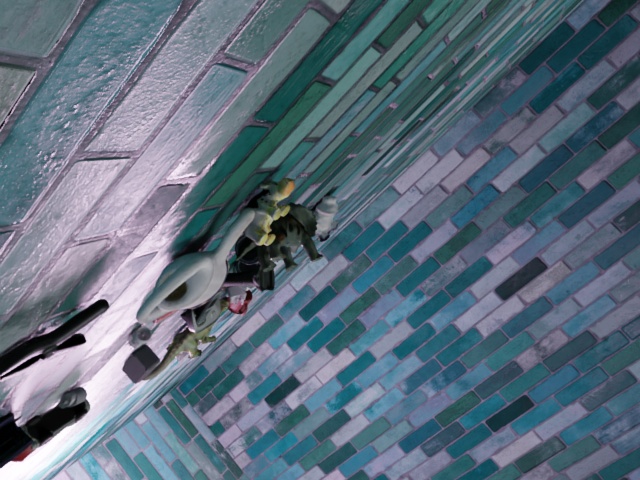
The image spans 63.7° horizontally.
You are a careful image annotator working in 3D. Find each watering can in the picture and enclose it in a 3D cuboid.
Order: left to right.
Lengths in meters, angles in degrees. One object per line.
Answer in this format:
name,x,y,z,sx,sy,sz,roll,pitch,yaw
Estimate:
watering can,-0.257,0.062,1.148,0.348,0.104,0.223,-42,175,0

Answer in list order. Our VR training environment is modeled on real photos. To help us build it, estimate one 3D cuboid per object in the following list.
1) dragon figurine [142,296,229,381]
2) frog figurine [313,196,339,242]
dragon figurine,-0.479,0.344,1.912,0.417,0.123,0.237,-41,163,-47
frog figurine,0.006,-0.095,1.895,0.139,0.124,0.156,-29,132,-26
